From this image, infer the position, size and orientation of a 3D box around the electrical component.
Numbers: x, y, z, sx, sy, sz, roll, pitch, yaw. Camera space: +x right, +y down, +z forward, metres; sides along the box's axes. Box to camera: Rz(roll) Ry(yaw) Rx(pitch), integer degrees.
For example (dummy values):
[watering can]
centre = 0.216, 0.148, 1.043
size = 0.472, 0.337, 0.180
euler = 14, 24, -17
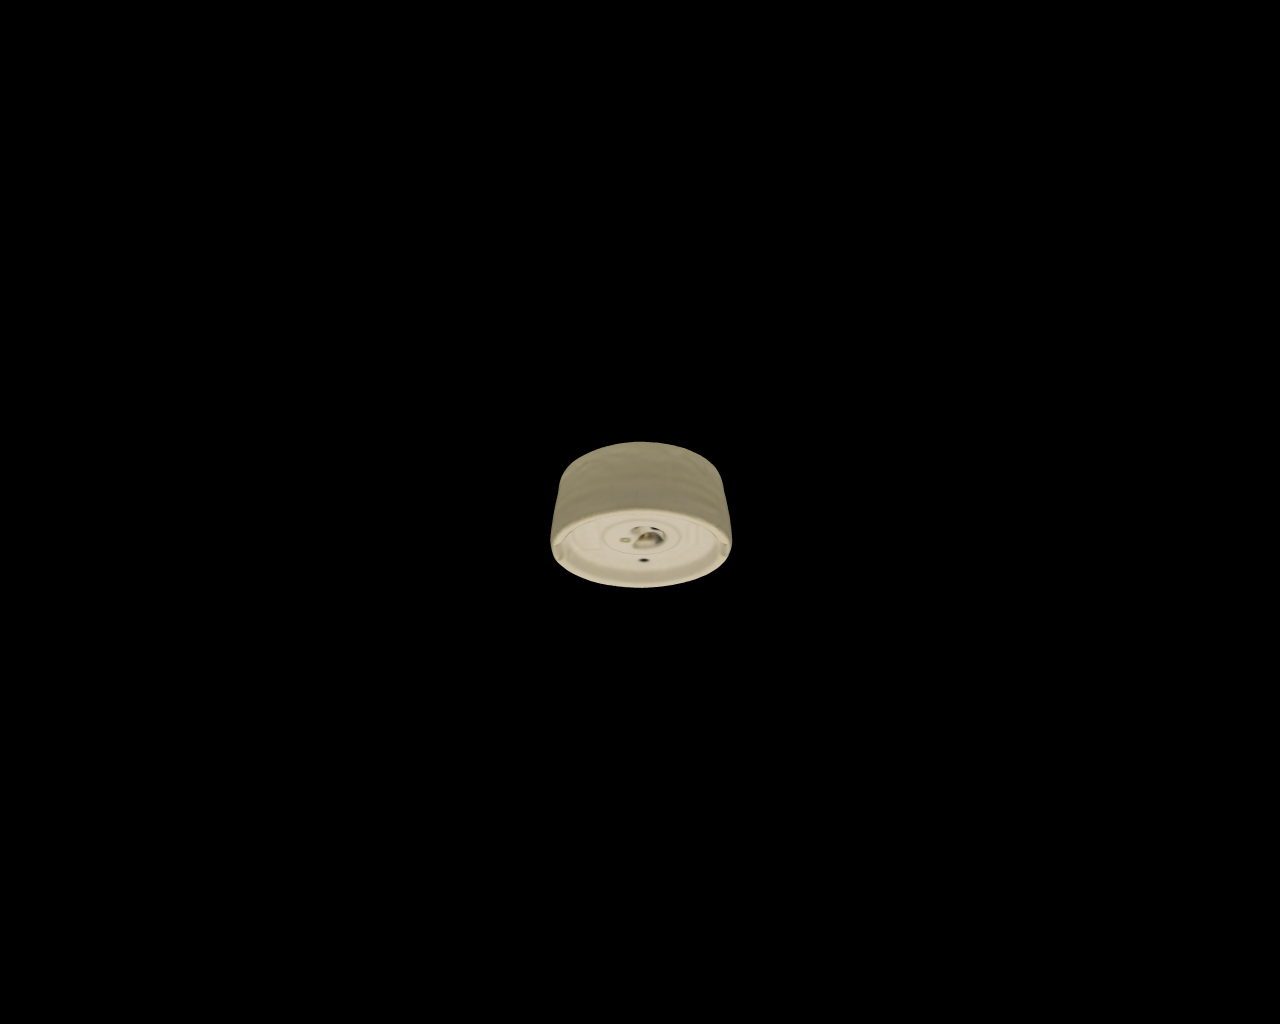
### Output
[electrical component]
centre = 0.001, -0.003, 0.650
size = 0.108, 0.060, 0.108
euler = 0, -28, 0
